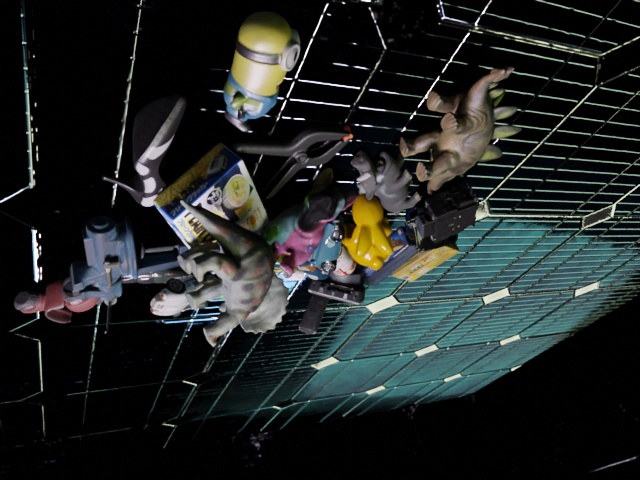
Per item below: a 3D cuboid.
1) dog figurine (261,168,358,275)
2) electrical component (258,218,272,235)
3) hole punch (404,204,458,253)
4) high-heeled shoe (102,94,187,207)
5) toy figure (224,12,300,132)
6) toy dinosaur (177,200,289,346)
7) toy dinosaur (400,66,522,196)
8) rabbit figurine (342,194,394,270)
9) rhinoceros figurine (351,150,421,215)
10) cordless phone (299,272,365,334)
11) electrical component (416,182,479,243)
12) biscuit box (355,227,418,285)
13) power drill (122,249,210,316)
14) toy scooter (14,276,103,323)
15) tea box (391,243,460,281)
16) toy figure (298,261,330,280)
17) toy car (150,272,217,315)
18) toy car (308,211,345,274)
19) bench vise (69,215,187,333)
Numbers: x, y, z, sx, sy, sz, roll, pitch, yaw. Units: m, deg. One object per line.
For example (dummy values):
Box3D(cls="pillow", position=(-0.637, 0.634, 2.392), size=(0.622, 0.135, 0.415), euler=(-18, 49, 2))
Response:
Box3D(cls="dog figurine", position=(-0.025, -0.039, 1.091), size=(0.219, 0.108, 0.191), euler=(-47, -178, -1))
Box3D(cls="electrical component", position=(-0.121, -0.025, 1.177), size=(0.094, 0.021, 0.063), euler=(11, 140, -39))
Box3D(cls="hole punch", position=(0.266, -0.048, 1.293), size=(0.142, 0.092, 0.115), euler=(-13, 130, -1))
Box3D(cls="high-heeled shoe", position=(-0.245, -0.134, 0.876), size=(0.249, 0.086, 0.145), euler=(-33, 151, 33))
Box3D(cls="toy figure", position=(-0.093, -0.239, 0.773), size=(0.089, 0.082, 0.180), euler=(2, 147, -34))
Box3D(cls="toy dinosaur", position=(-0.144, 0.057, 0.971), size=(0.192, 0.131, 0.404), euler=(-26, 149, -27))
Box3D(cls="toy dinosaur", position=(0.266, -0.181, 1.037), size=(0.199, 0.105, 0.471), euler=(-13, 161, -15))
Box3D(cls="rabbit figurine", position=(0.102, -0.024, 1.194), size=(0.122, 0.162, 0.173), euler=(-4, 132, 1))
Box3D(cls="rhinoceros figurine", position=(0.130, -0.122, 1.091), size=(0.112, 0.073, 0.190), euler=(-27, 143, 18))
Box3D(cls="cordless phone", position=(0.031, 0.168, 1.391), size=(0.147, 0.184, 0.088), euler=(14, 145, 13))
Box3D(cls="electrical component", position=(0.277, -0.054, 1.183), size=(0.134, 0.058, 0.114), euler=(-23, 147, -1))
Box3D(cls="biscuit box", position=(0.177, 0.046, 1.414), size=(0.063, 0.059, 0.202), euler=(8, 142, -39))
Box3D(cls="power drill", position=(-0.336, 0.092, 1.218), size=(0.232, 0.086, 0.207), euler=(-15, 143, -9))
Box3D(cls="toy scooter", position=(-0.550, 0.135, 1.173), size=(0.184, 0.075, 0.135), euler=(-14, 150, 1))
Box3D(cls="tea box", position=(0.273, 0.038, 1.441), size=(0.169, 0.068, 0.098), euler=(-37, 145, 29))
Box3D(cls="toy figure", position=(-0.023, 0.059, 1.328), size=(0.064, 0.058, 0.154), euler=(-11, 156, 24))
Box3D(cls="toy car", position=(-0.261, 0.105, 1.116), size=(0.201, 0.056, 0.073), euler=(-20, 157, -51))
Box3D(cls="toy car", position=(-0.002, -0.004, 1.200), size=(0.103, 0.109, 0.161), euler=(7, 137, -5))
Box3D(cls="bench vise", position=(-0.357, 0.043, 1.044), size=(0.241, 0.129, 0.223), euler=(-8, 125, -23))
